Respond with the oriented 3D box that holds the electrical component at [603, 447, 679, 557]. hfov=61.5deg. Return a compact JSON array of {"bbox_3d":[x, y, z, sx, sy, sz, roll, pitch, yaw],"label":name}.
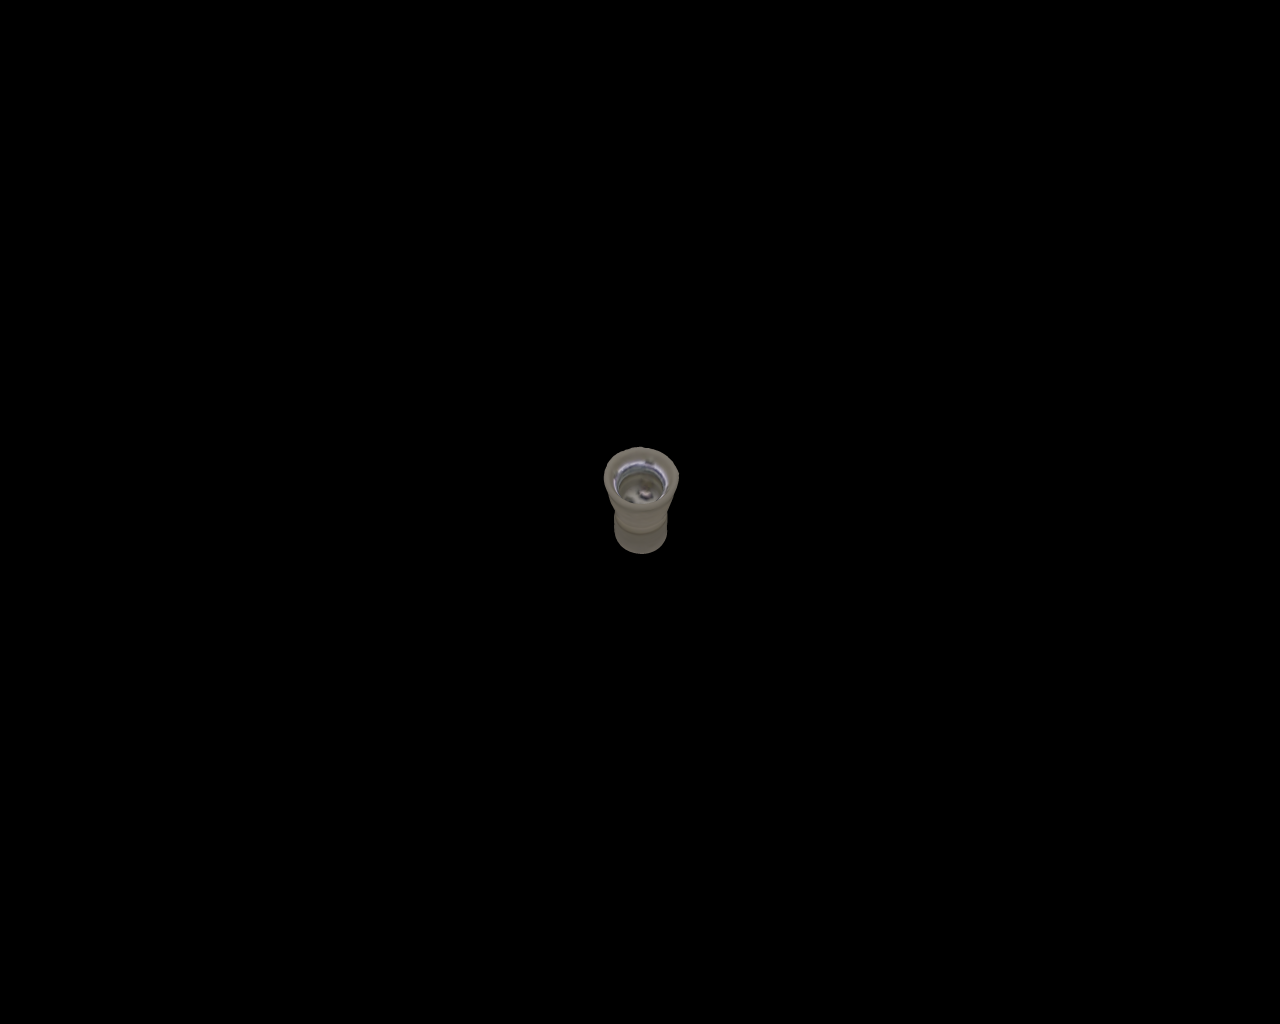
[{"bbox_3d":[0.001,-0.003,0.650,0.044,0.044,0.065,0,-36,0],"label":"electrical component"}]
